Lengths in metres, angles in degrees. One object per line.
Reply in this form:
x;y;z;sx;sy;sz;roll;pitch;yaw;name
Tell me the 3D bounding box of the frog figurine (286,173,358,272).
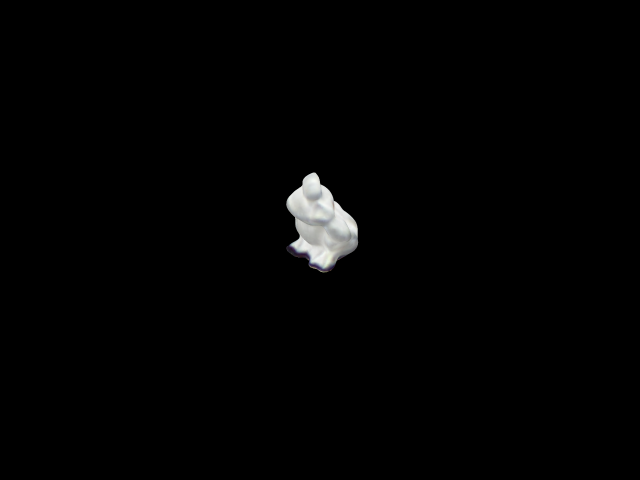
0.003;-0.043;0.850;0.123;0.156;0.140;-9;29;-16;frog figurine
